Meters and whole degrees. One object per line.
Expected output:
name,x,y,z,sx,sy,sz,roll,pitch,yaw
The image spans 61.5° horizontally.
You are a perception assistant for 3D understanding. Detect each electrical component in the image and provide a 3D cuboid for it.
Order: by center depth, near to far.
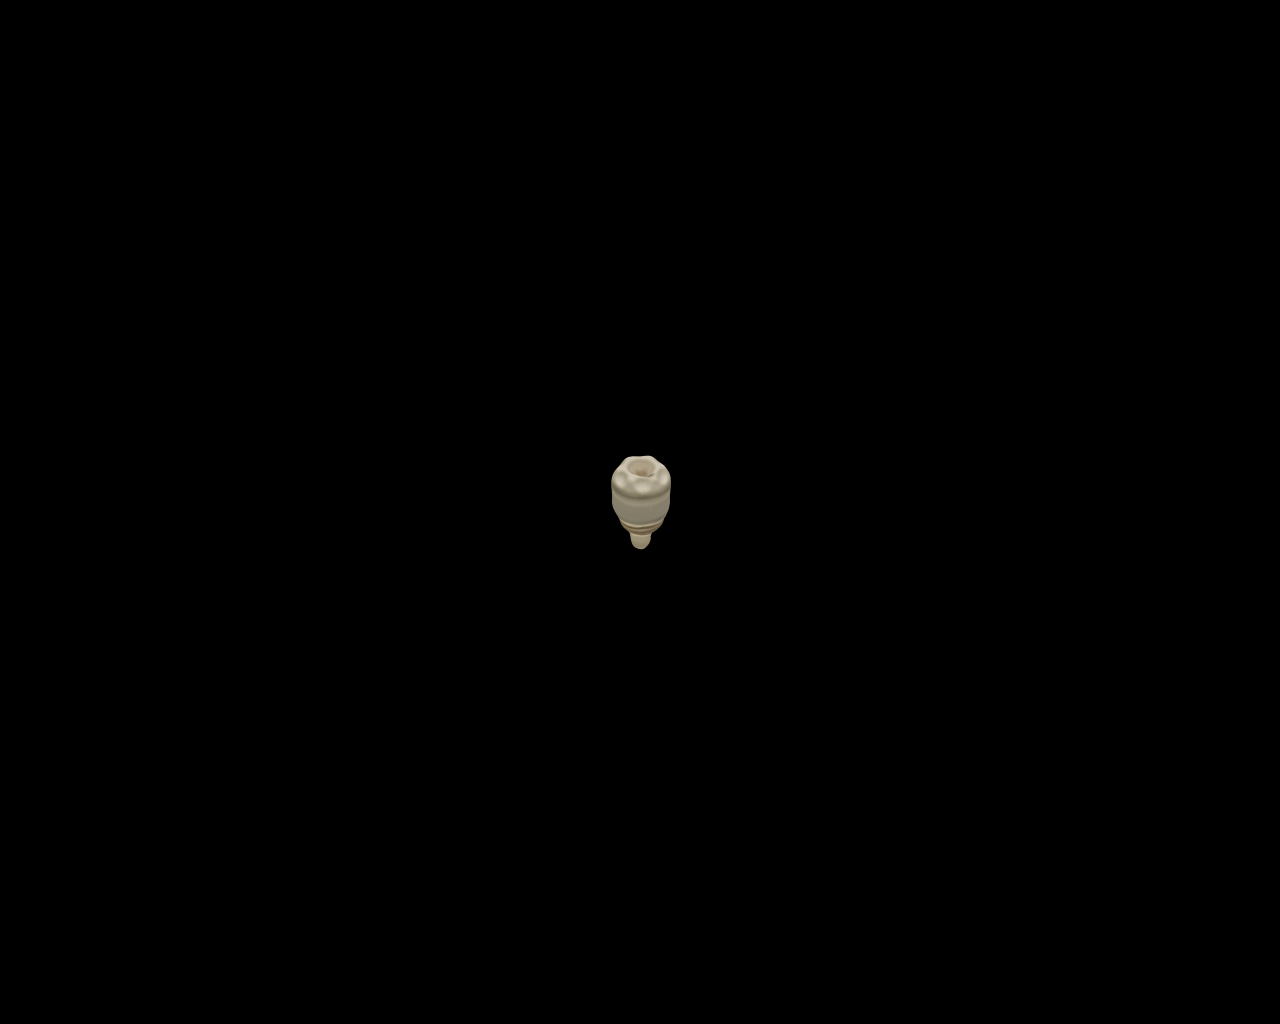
electrical component,0.001,-0.003,0.650,0.035,0.061,0.035,0,36,0
